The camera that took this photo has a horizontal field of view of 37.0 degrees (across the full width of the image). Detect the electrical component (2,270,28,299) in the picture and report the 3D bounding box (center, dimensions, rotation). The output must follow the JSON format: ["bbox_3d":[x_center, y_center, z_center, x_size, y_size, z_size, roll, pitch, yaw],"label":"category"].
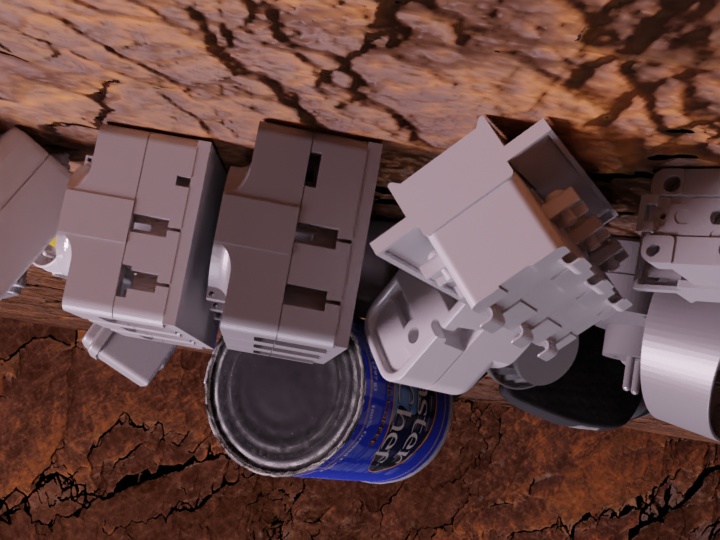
[{"bbox_3d":[-0.355,-0.014,0.956,0.109,0.056,0.109,14,171,-24],"label":"electrical component"}]

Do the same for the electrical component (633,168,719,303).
[{"bbox_3d":[0.145,-0.013,0.428,0.081,0.042,0.064,3,165,39],"label":"electrical component"}]

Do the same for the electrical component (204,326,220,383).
[{"bbox_3d":[-0.060,0.040,0.747,0.063,0.121,0.079,8,172,28],"label":"electrical component"}]

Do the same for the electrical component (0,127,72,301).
[{"bbox_3d":[-0.191,-0.033,0.563,0.061,0.096,0.062,44,157,-22],"label":"electrical component"}]

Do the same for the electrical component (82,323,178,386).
[{"bbox_3d":[-0.149,0.027,0.787,0.056,0.108,0.109,35,167,-7],"label":"electrical component"}]

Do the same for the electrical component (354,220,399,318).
[{"bbox_3d":[0.000,0.000,0.657,0.100,0.048,0.100,5,170,28],"label":"electrical component"}]

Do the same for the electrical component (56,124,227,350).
[{"bbox_3d":[-0.108,-0.011,0.568,0.062,0.089,0.150,10,172,1],"label":"electrical component"}]

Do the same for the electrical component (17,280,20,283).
[{"bbox_3d":[-0.290,-0.021,0.829,0.057,0.058,0.078,9,172,-11],"label":"electrical component"}]

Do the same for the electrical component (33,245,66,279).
[{"bbox_3d":[-0.225,-0.015,0.835,0.079,0.044,0.077,4,169,36],"label":"electrical component"}]

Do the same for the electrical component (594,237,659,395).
[{"bbox_3d":[0.158,0.033,0.605,0.052,0.073,0.138,5,171,29],"label":"electrical component"}]

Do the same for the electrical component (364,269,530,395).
[{"bbox_3d":[0.055,0.019,0.574,0.059,0.053,0.095,16,125,-35],"label":"electrical component"}]

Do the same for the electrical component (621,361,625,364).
[{"bbox_3d":[0.230,0.059,0.812,0.078,0.040,0.040,15,170,-28],"label":"electrical component"}]

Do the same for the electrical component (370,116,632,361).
[{"bbox_3d":[0.067,-0.007,0.442,0.079,0.063,0.121,-36,156,14],"label":"electrical component"}]

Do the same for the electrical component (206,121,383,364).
[{"bbox_3d":[-0.035,-0.006,0.516,0.062,0.089,0.150,10,172,-4],"label":"electrical component"}]

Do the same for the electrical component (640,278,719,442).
[{"bbox_3d":[0.182,0.035,0.529,0.064,0.099,0.099,11,174,37],"label":"electrical component"}]
